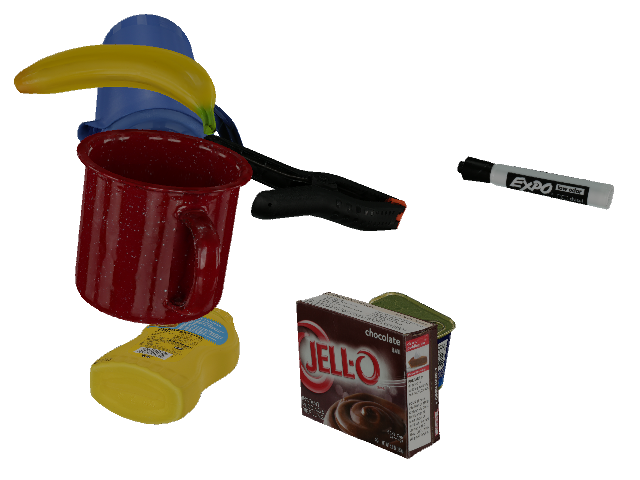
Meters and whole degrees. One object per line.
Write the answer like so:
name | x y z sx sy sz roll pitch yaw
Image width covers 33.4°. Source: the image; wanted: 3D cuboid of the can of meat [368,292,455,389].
can of meat | 0.100 0.120 1.228 0.102 0.084 0.057 27 33 37

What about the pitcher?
pitcher | -0.178 -0.147 1.189 0.145 0.149 0.243 -21 40 5

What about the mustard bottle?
mustard bottle | -0.132 0.108 1.020 0.096 0.058 0.191 10 20 18

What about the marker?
marker | 0.164 -0.046 0.824 0.121 0.020 0.020 14 6 25

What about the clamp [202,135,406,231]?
clamp | -0.004 -0.041 1.028 0.209 0.036 0.165 15 19 -23

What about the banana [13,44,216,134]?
banana | -0.168 -0.141 0.920 0.198 0.069 0.037 13 -41 19

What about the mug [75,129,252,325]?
mug | -0.082 -0.002 0.569 0.093 0.081 0.117 -4 26 -33

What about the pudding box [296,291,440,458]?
pudding box | 0.032 0.092 0.754 0.039 0.090 0.114 -17 20 -41
